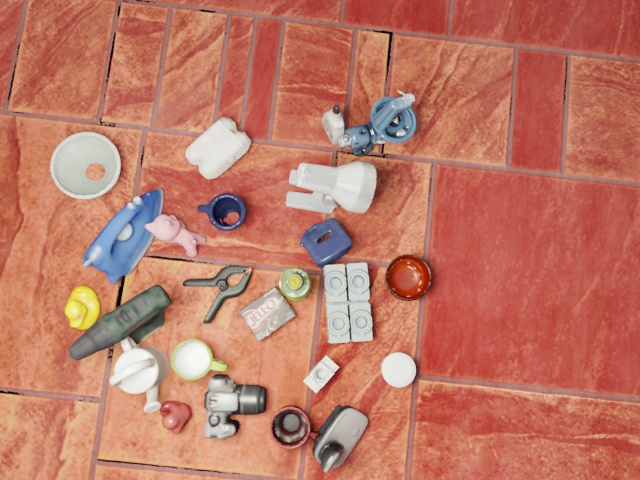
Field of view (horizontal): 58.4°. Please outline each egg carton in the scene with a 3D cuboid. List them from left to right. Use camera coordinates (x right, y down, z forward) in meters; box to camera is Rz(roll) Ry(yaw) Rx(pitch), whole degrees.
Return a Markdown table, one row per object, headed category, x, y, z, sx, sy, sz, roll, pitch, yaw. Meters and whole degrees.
| category | x | y | z | sx | sy | sz | roll | pitch | yaw |
| --- | --- | --- | --- | --- | --- | --- | --- | --- | --- |
| egg carton | -0.252 | -0.227 | 1.424 | 0.107 | 0.069 | 0.150 | 45 | 83 | 4 |

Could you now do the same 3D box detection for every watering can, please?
| category | x | y | z | sx | sy | sz | roll | pitch | yaw |
| --- | --- | --- | --- | --- | --- | --- | --- | --- | --- |
| watering can | -0.404 | 0.300 | 1.287 | 0.173 | 0.194 | 0.101 | 41 | 83 | 4 |

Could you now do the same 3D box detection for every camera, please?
| category | x | y | z | sx | sy | sz | roll | pitch | yaw |
| --- | --- | --- | --- | --- | --- | --- | --- | --- | --- |
| camera | -0.196 | 0.389 | 1.329 | 0.137 | 0.101 | 0.143 | 2 | 82 | -2 |

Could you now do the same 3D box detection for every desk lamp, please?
| category | x | y | z | sx | sy | sz | roll | pitch | yaw |
| --- | --- | --- | --- | --- | --- | --- | --- | --- | --- |
| desk lamp | 0.021 | -0.124 | 1.347 | 0.203 | 0.213 | 0.118 | 8 | 82 | -1 |

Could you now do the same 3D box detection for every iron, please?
| category | x | y | z | sx | sy | sz | roll | pitch | yaw |
| --- | --- | --- | --- | --- | --- | --- | --- | --- | --- |
| iron | -0.464 | -0.029 | 1.354 | 0.118 | 0.141 | 0.258 | 31 | 83 | 3 |

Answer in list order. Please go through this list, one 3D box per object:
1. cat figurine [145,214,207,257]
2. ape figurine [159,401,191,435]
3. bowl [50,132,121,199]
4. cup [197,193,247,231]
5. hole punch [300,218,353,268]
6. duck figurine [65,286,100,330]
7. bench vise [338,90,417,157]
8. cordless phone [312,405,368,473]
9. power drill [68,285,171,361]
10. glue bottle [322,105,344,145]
| category | x | y | z | sx | sy | sz | roll | pitch | yaw |
| --- | --- | --- | --- | --- | --- | --- | --- | --- | --- |
| cat figurine | -0.345 | -0.017 | 1.369 | 0.128 | 0.117 | 0.067 | 29 | 83 | 2 |
| ape figurine | -0.340 | 0.413 | 1.326 | 0.076 | 0.092 | 0.078 | -10 | 83 | -3 |
| bowl | -0.562 | -0.175 | 1.403 | 0.167 | 0.074 | 0.167 | 0 | 83 | -2 |
| cup | -0.234 | -0.063 | 1.390 | 0.117 | 0.095 | 0.092 | 7 | 82 | -1 |
| hole punch | 0.013 | 0.005 | 1.392 | 0.109 | 0.091 | 0.101 | -33 | 85 | -6 |
| duck figurine | -0.570 | 0.160 | 1.354 | 0.077 | 0.086 | 0.104 | -2 | 83 | -2 |
| bench vise | 0.152 | -0.270 | 1.367 | 0.207 | 0.219 | 0.121 | -41 | 85 | -6 |
| cordless phone | 0.048 | 0.452 | 1.287 | 0.094 | 0.185 | 0.148 | 32 | 83 | 3 |
| power drill | -0.432 | 0.190 | 1.293 | 0.230 | 0.208 | 0.075 | -38 | 85 | -6 |
| glue bottle | 0.036 | -0.291 | 1.390 | 0.037 | 0.173 | 0.078 | -24 | 84 | -4 |
